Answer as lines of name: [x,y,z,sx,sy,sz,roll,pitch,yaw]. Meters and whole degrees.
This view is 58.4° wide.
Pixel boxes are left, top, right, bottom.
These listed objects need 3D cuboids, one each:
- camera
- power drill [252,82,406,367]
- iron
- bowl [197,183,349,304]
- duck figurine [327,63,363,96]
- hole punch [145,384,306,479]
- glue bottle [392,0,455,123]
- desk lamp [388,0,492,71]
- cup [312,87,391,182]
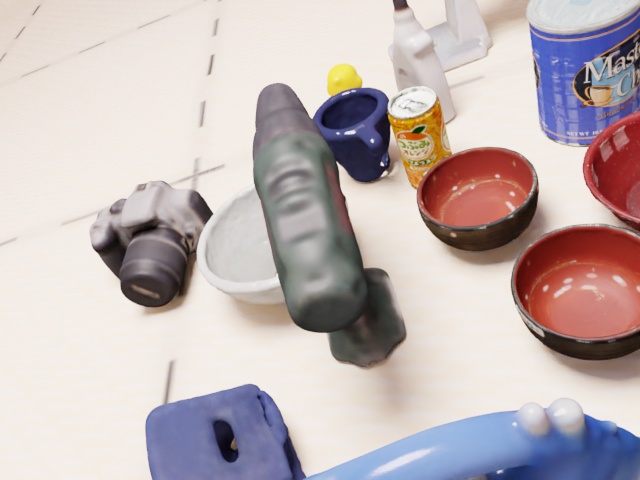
camera: [-0.207,0.006,0.672,0.143,0.101,0.137,-13,44,15]
power drill: [0.004,0.002,0.488,0.075,0.209,0.229,-21,42,7]
iron: [0.085,0.150,0.351,0.258,0.142,0.118,-25,42,2]
bowl: [-0.040,0.009,0.604,0.167,0.075,0.167,-14,44,14]
duck figurine: [0.036,-0.186,0.749,0.077,0.086,0.104,-8,46,21]
hole punch: [-0.074,0.168,0.452,0.101,0.091,0.108,-30,42,-3]
glue bottle: [0.112,-0.219,0.678,0.037,0.174,0.078,-37,43,-10]
desk lamp: [0.168,-0.342,0.740,0.203,0.214,0.117,-20,43,8]
cup: [0.052,-0.108,0.657,0.091,0.095,0.117,-30,42,-3]
